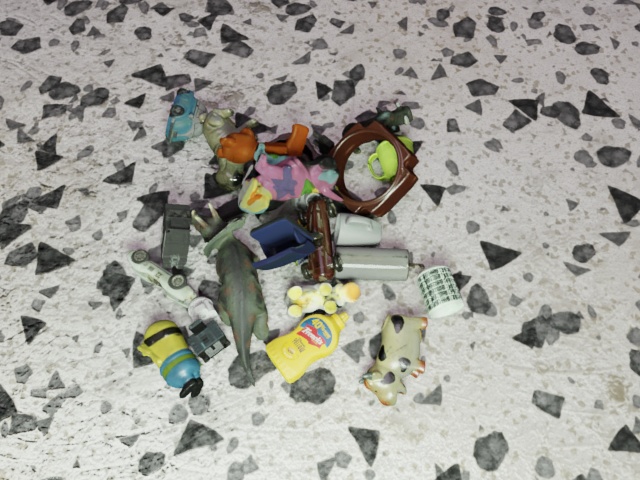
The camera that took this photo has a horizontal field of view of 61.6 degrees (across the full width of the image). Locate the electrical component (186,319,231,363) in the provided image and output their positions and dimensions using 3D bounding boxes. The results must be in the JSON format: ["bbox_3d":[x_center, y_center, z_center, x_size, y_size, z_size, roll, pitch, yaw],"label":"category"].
[{"bbox_3d":[-0.241,0.210,1.149,0.075,0.119,0.048,-35,66,-18],"label":"electrical component"}]

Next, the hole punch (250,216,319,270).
[{"bbox_3d":[-0.078,0.021,1.154,0.142,0.115,0.092,-26,54,26],"label":"hole punch"}]

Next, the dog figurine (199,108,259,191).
[{"bbox_3d":[-0.256,-0.230,1.380,0.172,0.121,0.190,16,65,10],"label":"dog figurine"}]

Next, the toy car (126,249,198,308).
[{"bbox_3d":[-0.368,0.087,1.242,0.202,0.073,0.056,30,66,16],"label":"toy car"}]

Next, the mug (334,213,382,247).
[{"bbox_3d":[0.094,-0.026,1.274,0.107,0.109,0.081,6,60,-10],"label":"mug"}]

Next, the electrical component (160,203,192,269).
[{"bbox_3d":[-0.331,-0.017,1.230,0.058,0.114,0.134,6,36,-22],"label":"electrical component"}]

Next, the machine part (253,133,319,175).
[{"bbox_3d":[-0.083,-0.191,1.391,0.179,0.056,0.179,-1,64,2],"label":"machine part"}]

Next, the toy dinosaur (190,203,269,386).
[{"bbox_3d":[-0.179,0.096,1.165,0.131,0.192,0.405,-18,61,-5],"label":"toy dinosaur"}]

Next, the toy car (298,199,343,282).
[{"bbox_3d":[-0.003,-0.004,1.217,0.089,0.053,0.202,-14,65,20],"label":"toy car"}]

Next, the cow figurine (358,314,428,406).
[{"bbox_3d":[0.155,0.251,1.136,0.127,0.085,0.195,11,66,1],"label":"cow figurine"}]

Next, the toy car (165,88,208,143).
[{"bbox_3d":[-0.355,-0.329,1.455,0.103,0.109,0.162,18,50,-14],"label":"toy car"}]

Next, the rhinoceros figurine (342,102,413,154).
[{"bbox_3d":[0.149,-0.299,1.409,0.190,0.112,0.073,-19,61,1],"label":"rhinoceros figurine"}]

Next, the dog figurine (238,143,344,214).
[{"bbox_3d":[-0.059,-0.121,1.225,0.219,0.191,0.108,19,19,-16],"label":"dog figurine"}]

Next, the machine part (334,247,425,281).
[{"bbox_3d":[0.118,0.055,1.243,0.243,0.079,0.079,1,62,2],"label":"machine part"}]

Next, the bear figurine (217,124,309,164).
[{"bbox_3d":[-0.141,-0.229,1.299,0.196,0.120,0.132,18,71,-7],"label":"bear figurine"}]

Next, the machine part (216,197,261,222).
[{"bbox_3d":[-0.199,-0.079,1.346,0.139,0.039,0.084,-21,69,-11],"label":"machine part"}]

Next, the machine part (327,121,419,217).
[{"bbox_3d":[0.121,-0.171,1.307,0.201,0.087,0.201,-47,67,16],"label":"machine part"}]

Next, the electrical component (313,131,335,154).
[{"bbox_3d":[0.018,-0.245,1.410,0.094,0.063,0.021,41,71,19],"label":"electrical component"}]

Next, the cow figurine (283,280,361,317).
[{"bbox_3d":[0.004,0.128,1.207,0.167,0.098,0.068,-6,89,-10],"label":"cow figurine"}]

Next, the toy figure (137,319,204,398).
[{"bbox_3d":[-0.310,0.250,1.148,0.089,0.082,0.180,-42,62,-11],"label":"toy figure"}]
